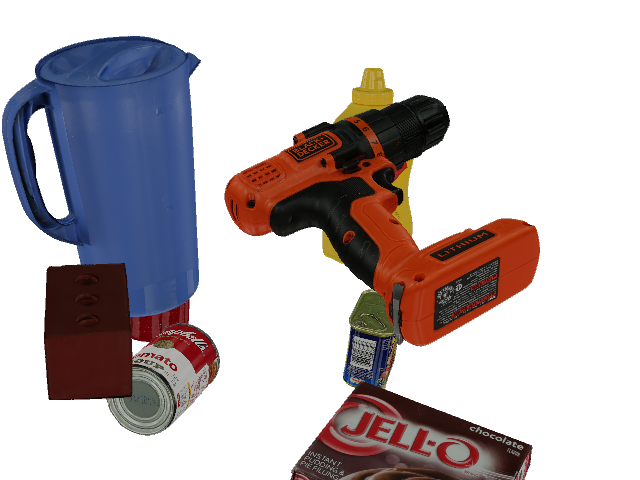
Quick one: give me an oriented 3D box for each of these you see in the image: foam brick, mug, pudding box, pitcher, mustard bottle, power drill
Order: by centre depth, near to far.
[{"bbox_3d":[0.052,0.134,0.604,0.114,0.039,0.089,20,36,19],"label":"pudding box"},{"bbox_3d":[-0.148,0.057,0.680,0.053,0.051,0.078,-2,32,-13],"label":"foam brick"},{"bbox_3d":[0.055,-0.023,0.712,0.184,0.057,0.188,-28,44,-22],"label":"power drill"},{"bbox_3d":[-0.184,-0.053,0.970,0.149,0.243,0.145,1,28,7],"label":"pitcher"},{"bbox_3d":[0.050,-0.076,1.071,0.096,0.192,0.058,-9,19,-30],"label":"mustard bottle"},{"bbox_3d":[-0.195,0.055,1.193,0.093,0.081,0.117,-20,35,-39],"label":"mug"}]

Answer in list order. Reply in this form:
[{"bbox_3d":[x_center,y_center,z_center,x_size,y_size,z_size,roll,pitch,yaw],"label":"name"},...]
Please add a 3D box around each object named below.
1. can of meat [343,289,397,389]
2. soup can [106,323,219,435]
[{"bbox_3d":[0.064,0.119,1.266,0.057,0.084,0.102,13,26,10],"label":"can of meat"},{"bbox_3d":[-0.142,0.124,0.964,0.069,0.068,0.102,0,17,18],"label":"soup can"}]
